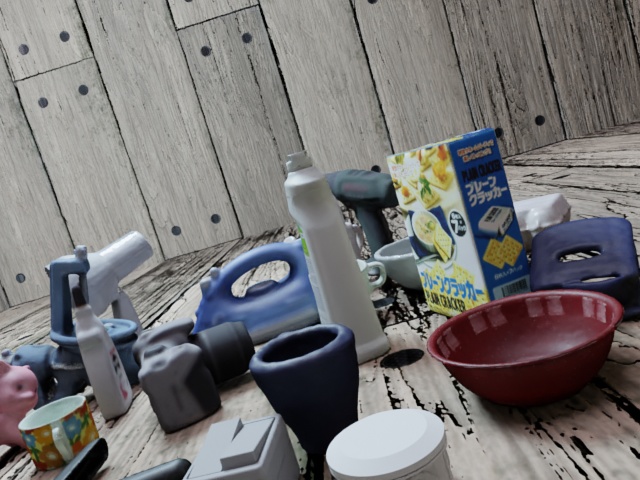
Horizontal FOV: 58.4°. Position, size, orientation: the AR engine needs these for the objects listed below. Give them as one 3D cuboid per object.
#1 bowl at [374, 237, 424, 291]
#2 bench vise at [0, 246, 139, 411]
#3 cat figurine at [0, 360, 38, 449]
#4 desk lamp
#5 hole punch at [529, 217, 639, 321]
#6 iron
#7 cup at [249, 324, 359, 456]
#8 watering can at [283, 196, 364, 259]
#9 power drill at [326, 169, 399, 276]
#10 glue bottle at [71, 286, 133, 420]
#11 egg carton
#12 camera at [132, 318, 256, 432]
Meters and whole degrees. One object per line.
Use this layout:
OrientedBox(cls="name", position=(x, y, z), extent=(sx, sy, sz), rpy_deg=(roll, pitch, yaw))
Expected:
OrientedBox(cls="bowl", position=(0.172, 0.034, 0.884), extent=(0.167, 0.075, 0.167), rpy_deg=(-17, 7, 3))
OrientedBox(cls="bench vise", position=(-0.370, 0.130, 0.830), extent=(0.208, 0.220, 0.121), rpy_deg=(-20, 8, -21))
OrientedBox(cls="cat figurine", position=(-0.398, 0.209, 0.707), extent=(0.067, 0.118, 0.128), rpy_deg=(-12, 9, 34))
OrientedBox(cls="desk lamp", position=(-0.354, 0.103, 1.024), extent=(0.204, 0.213, 0.117), rpy_deg=(-22, 9, -33))
OrientedBox(cls="hole punch", position=(0.278, 0.031, 0.597), extent=(0.108, 0.091, 0.101), rpy_deg=(-13, 9, 30))
OrientedBox(cls="iron", position=(-0.099, 0.079, 0.900), extent=(0.258, 0.141, 0.118), rpy_deg=(-19, 8, -12))
OrientedBox(cls="cup", position=(-0.008, 0.130, 0.498), extent=(0.092, 0.095, 0.117), rpy_deg=(-19, 8, -17))
OrientedBox(cls="watering can", position=(0.011, 0.003, 1.009), extent=(0.100, 0.194, 0.173), rpy_deg=(-13, 8, 27))
OrientedBox(cls="power drill", position=(0.085, -0.040, 1.106), extent=(0.076, 0.208, 0.228), rpy_deg=(-22, 9, -35))
OrientedBox(cls="glue bottle", position=(-0.290, 0.141, 0.745), extent=(0.037, 0.173, 0.078), rpy_deg=(-19, 8, -13))
OrientedBox(cls="egg carton", position=(0.356, -0.029, 0.950), extent=(0.107, 0.069, 0.151), rpy_deg=(-12, 9, 32))
OrientedBox(cls="camera", position=(-0.148, 0.143, 0.694), extent=(0.137, 0.101, 0.143), rpy_deg=(-19, 8, -18))
